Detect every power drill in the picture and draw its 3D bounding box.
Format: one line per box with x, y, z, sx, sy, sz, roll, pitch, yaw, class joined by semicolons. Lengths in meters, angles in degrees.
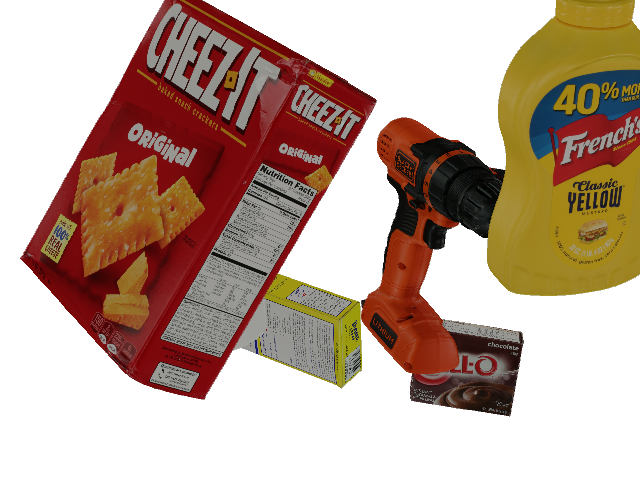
0.092;0.011;0.867;0.057;0.188;0.185;-2;25;-22;power drill

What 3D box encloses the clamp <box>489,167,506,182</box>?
0.221;-0.030;1.062;0.120;0.039;0.171;-9;34;-15;clamp

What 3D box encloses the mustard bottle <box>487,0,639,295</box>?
0.147;-0.064;0.602;0.096;0.192;0.058;-7;28;-11;mustard bottle

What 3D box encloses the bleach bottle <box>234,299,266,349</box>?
-0.101;-0.033;0.936;0.103;0.251;0.067;15;27;35;bleach bottle

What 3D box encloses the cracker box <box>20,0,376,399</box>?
-0.086;-0.035;0.673;0.072;0.214;0.164;23;10;-45;cracker box

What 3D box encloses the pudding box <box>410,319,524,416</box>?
0.158;0.136;1.162;0.113;0.090;0.039;7;22;5;pudding box

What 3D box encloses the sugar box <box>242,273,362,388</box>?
-0.039;0.086;1.149;0.176;0.093;0.048;20;38;32;sugar box
